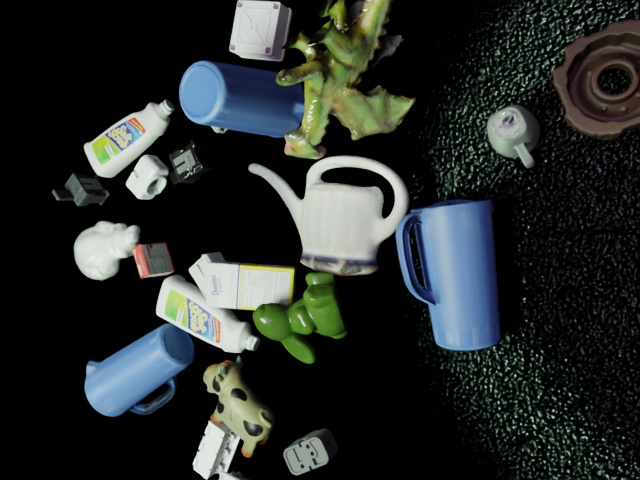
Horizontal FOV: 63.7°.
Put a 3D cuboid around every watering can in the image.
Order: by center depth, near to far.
[{"bbox_3d":[0.003,-0.050,0.986,0.348,0.104,0.224,6,92,30],"label":"watering can"}]

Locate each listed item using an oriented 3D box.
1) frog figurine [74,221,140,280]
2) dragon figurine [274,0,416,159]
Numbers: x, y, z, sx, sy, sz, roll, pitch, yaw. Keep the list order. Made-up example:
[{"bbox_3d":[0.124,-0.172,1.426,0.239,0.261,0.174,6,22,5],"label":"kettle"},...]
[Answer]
[{"bbox_3d":[-0.503,0.021,1.226,0.158,0.122,0.140,-18,64,37],"label":"frog figurine"},{"bbox_3d":[0.073,-0.298,0.917,0.407,0.239,0.125,-39,30,14],"label":"dragon figurine"}]
